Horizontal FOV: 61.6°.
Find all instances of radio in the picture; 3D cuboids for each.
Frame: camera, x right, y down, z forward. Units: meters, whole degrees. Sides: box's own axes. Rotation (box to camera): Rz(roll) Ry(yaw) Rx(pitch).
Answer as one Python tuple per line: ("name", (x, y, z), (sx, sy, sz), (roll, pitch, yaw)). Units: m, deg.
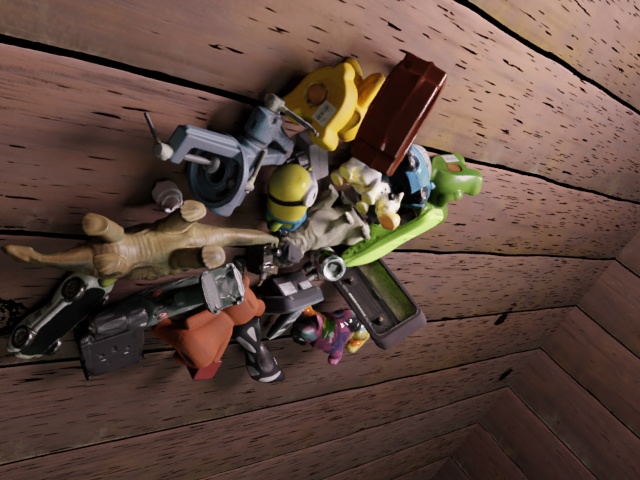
("radio", (0.133, 0.135, 1.265), (0.131, 0.230, 0.073), (-36, 142, 0))

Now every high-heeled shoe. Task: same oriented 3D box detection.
("high-heeled shoe", (-0.123, 0.247, 1.232), (0.145, 0.086, 0.248), (-28, 131, 28))

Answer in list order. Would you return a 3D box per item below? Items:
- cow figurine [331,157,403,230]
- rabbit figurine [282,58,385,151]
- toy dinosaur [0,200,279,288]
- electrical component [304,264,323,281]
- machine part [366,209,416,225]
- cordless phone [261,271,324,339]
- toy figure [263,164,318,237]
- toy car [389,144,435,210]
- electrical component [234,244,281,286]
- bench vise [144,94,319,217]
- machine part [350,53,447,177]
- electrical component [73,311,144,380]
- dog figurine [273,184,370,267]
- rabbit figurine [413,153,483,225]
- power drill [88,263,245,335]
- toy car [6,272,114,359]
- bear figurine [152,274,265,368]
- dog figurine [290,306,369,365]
("cow figurine", (0.110, -0.102, 1.071), (0.098, 0.167, 0.068), (-43, -177, -27))
("rabbit figurine", (0.032, -0.233, 0.929), (0.162, 0.122, 0.173), (-57, 155, 5))
("toy dinosaur", (-0.237, 0.009, 0.854), (0.471, 0.105, 0.199), (-2, 170, -35))
("electrical component", (0.006, 0.060, 1.246), (0.094, 0.021, 0.063), (-27, 140, -18))
("machine part", (0.167, -0.039, 1.275), (0.139, 0.039, 0.084), (-16, 131, -21))
("cordless phone", (-0.091, 0.167, 1.209), (0.146, 0.089, 0.184), (-13, 145, -56))
("toy figure", (-0.062, -0.067, 0.981), (0.089, 0.082, 0.180), (-8, 159, -25))
("toy car", (0.186, -0.151, 1.144), (0.103, 0.109, 0.161), (-49, 137, -29))
("electrical component", (-0.124, 0.044, 1.061), (0.045, 0.102, 0.078), (-7, 110, -45))
("bench vise", (-0.147, -0.137, 0.829), (0.223, 0.129, 0.240), (-47, 156, 21))
("machine part", (0.139, -0.218, 0.959), (0.201, 0.087, 0.201), (-61, 174, 11))
("electrical component", (-0.389, 0.184, 0.993), (0.115, 0.058, 0.134), (-19, 138, -30))
("dog figurine", (-0.005, -0.007, 1.125), (0.190, 0.121, 0.172), (-36, 141, 16))
("rabbit figurine", (0.275, -0.097, 1.245), (0.159, 0.121, 0.170), (-14, 135, -30))
("power drill", (-0.248, 0.107, 0.926), (0.207, 0.086, 0.232), (-22, 178, 30))
("toy car", (-0.432, 0.123, 0.897), (0.202, 0.056, 0.073), (-42, 150, 3))
("bear figurine", (-0.218, 0.160, 1.093), (0.196, 0.132, 0.120), (-52, 129, -30))
("dog figurine", (0.022, 0.208, 1.342), (0.191, 0.109, 0.219), (-35, 140, -8))
